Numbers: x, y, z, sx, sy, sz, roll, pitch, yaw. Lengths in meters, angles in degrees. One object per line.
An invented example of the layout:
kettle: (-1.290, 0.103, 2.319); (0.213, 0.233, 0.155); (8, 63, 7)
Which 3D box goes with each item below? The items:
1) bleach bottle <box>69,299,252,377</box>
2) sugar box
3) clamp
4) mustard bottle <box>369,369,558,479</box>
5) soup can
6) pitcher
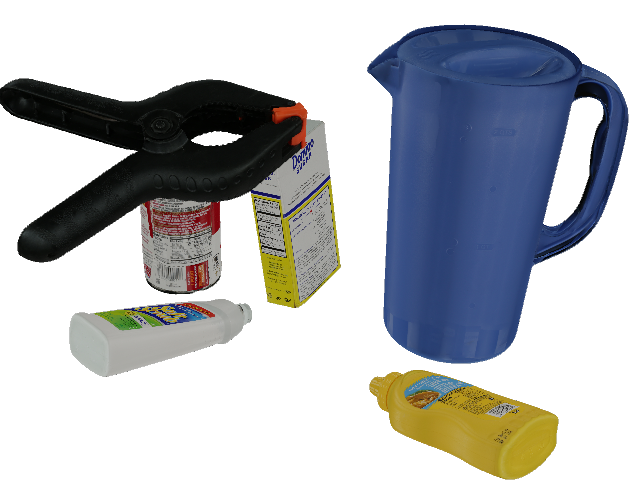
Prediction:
bleach bottle: (-0.204, 0.118, 1.443); (0.250, 0.068, 0.103); (-11, 25, -41)
sugar box: (-0.026, -0.028, 1.096); (0.048, 0.176, 0.093); (10, 34, 30)
clamp: (-0.096, -0.058, 0.591); (0.171, 0.120, 0.039); (-16, -27, -18)
mustard bottle: (0.124, 0.167, 1.028); (0.192, 0.058, 0.096); (17, 24, 41)
soup can: (-0.118, -0.014, 0.901); (0.068, 0.102, 0.068); (1, 28, -1)
pitcher: (0.122, -0.031, 0.806); (0.144, 0.243, 0.149); (-20, 36, -36)
